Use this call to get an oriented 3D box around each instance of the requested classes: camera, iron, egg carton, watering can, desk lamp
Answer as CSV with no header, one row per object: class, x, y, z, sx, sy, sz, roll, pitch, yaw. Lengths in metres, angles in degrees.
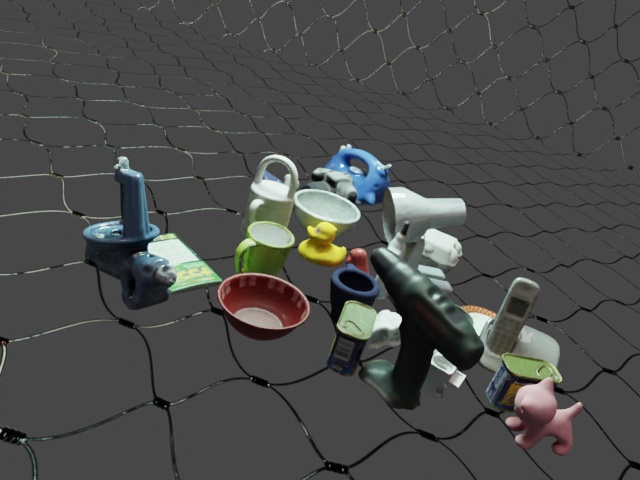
camera,0.010,-0.135,1.494,0.137,0.101,0.142,-7,35,-40
iron,0.101,-0.197,1.624,0.119,0.141,0.257,-9,37,-42
egg carton,0.268,0.019,1.391,0.150,0.069,0.107,25,27,14
watering can,-0.103,-0.095,1.243,0.101,0.194,0.173,15,26,-5
desk lamp,0.215,-0.004,1.241,0.203,0.213,0.117,10,27,-14

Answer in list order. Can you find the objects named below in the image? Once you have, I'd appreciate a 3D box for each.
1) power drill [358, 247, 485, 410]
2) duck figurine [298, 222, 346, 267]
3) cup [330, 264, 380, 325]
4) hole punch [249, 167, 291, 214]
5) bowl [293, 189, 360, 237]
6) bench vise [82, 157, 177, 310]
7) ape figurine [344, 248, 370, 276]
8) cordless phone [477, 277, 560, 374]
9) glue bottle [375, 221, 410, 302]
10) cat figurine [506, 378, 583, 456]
power drill,0.138,0.150,0.902,0.076,0.208,0.228,-13,39,-45
duck figurine,0.011,0.004,1.243,0.104,0.086,0.077,18,26,1
cup,0.052,0.106,1.064,0.092,0.095,0.117,11,27,-13
hole punch,-0.113,-0.123,1.408,0.101,0.091,0.108,4,29,-25
bowl,0.008,-0.053,1.364,0.167,0.075,0.167,14,27,-7
bench vise,-0.293,-0.012,0.938,0.207,0.220,0.122,25,27,14
ape figurine,0.071,0.057,1.171,0.076,0.092,0.078,33,30,28
cordless phone,0.378,0.167,1.043,0.147,0.185,0.094,20,26,5
glue bottle,0.148,0.038,1.164,0.037,0.173,0.078,23,27,12
cat figurine,0.353,0.272,0.903,0.128,0.118,0.067,11,27,-13
